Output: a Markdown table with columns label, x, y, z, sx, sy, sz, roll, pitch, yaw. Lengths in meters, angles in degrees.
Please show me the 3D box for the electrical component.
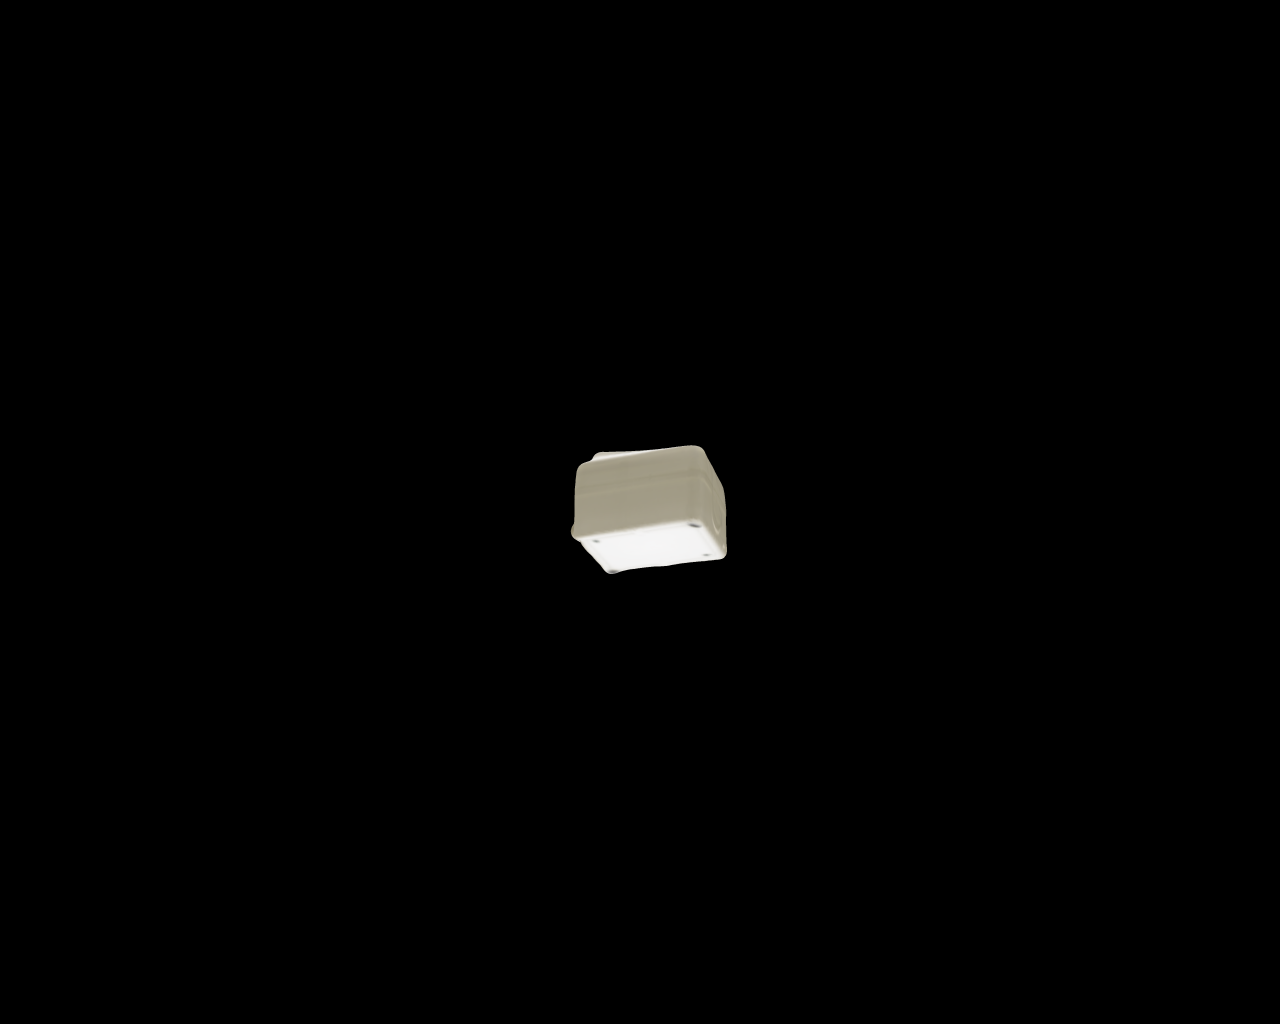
| label | x | y | z | sx | sy | sz | roll | pitch | yaw |
| --- | --- | --- | --- | --- | --- | --- | --- | --- | --- |
| electrical component | 0.001 | -0.003 | 0.650 | 0.096 | 0.061 | 0.061 | -8 | -28 | 16 |
